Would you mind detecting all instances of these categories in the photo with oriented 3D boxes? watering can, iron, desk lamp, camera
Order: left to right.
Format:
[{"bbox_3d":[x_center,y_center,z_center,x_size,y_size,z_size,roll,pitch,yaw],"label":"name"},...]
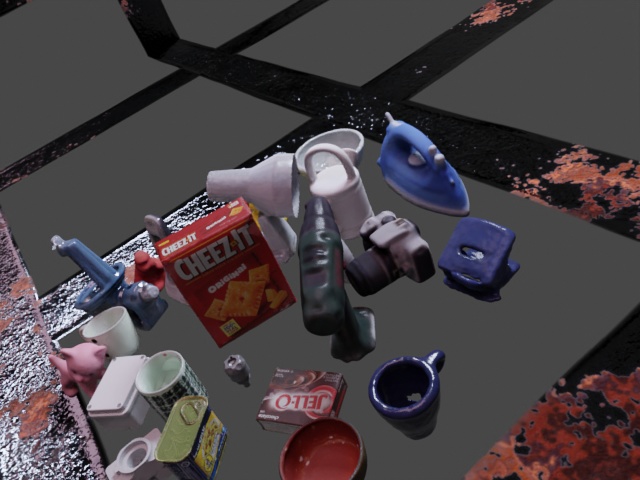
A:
[{"bbox_3d":[-0.113,-0.055,1.097,0.203,0.214,0.118,-13,38,14],"label":"desk lamp"},{"bbox_3d":[0.031,-0.107,1.100,0.100,0.194,0.173,-14,37,12],"label":"watering can"},{"bbox_3d":[0.103,0.023,0.979,0.137,0.101,0.142,-32,37,-11],"label":"camera"},{"bbox_3d":[0.201,-0.155,1.113,0.119,0.142,0.257,-30,37,-9],"label":"iron"}]

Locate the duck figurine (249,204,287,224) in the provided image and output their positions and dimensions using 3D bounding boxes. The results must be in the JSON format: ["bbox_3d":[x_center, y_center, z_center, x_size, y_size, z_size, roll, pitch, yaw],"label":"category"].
[{"bbox_3d":[-0.121,-0.068,1.226,0.077,0.086,0.104,-36,38,-16],"label":"duck figurine"}]

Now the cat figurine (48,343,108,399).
[{"bbox_3d":[-0.419,0.219,1.001,0.127,0.118,0.067,-3,41,25],"label":"cat figurine"}]

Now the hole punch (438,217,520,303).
[{"bbox_3d":[0.248,0.029,0.900,0.101,0.091,0.108,-43,41,-24],"label":"hole punch"}]

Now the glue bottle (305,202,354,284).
[{"bbox_3d":[0.009,0.004,0.992,0.077,0.173,0.037,4,45,32],"label":"glue bottle"}]

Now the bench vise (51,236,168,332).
[{"bbox_3d":[-0.397,0.069,1.090,0.207,0.220,0.121,-11,38,16],"label":"bench vise"}]

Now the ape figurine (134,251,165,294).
[{"bbox_3d":[-0.355,0.062,1.184,0.078,0.092,0.076,-28,37,-7],"label":"ape figurine"}]

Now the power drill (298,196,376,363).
[{"bbox_3d":[0.021,0.074,0.868,0.075,0.209,0.229,-14,37,12],"label":"power drill"}]

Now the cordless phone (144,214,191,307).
[{"bbox_3d":[-0.260,0.037,1.085,0.147,0.185,0.094,10,48,37],"label":"cordless phone"}]

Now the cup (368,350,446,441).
[{"bbox_3d":[0.126,0.205,0.744,0.118,0.095,0.091,-39,39,-20],"label":"cup"}]

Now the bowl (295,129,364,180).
[{"bbox_3d":[0.028,-0.176,1.289,0.167,0.075,0.167,-15,37,12],"label":"bowl"}]
